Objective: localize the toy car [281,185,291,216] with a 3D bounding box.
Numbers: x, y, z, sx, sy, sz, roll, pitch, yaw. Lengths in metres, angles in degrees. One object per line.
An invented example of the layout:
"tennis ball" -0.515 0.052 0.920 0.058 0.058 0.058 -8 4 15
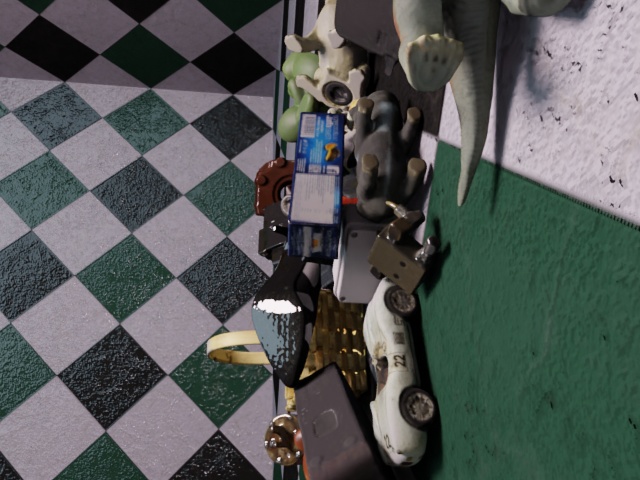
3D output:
"toy car" -0.002 -0.003 0.901 0.089 0.053 0.202 -22 -90 -61

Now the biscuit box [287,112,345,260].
"biscuit box" -0.002 -0.072 0.648 0.062 0.059 0.203 93 -179 -48

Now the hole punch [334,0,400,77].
"hole punch" 0.087 -0.262 0.582 0.116 0.092 0.142 44 137 36

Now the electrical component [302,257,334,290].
"electrical component" 0.024 0.030 0.740 0.048 0.119 0.075 135 135 -57

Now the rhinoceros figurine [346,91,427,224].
"rhinoceros figurine" 0.073 -0.107 0.632 0.112 0.073 0.190 97 173 -52

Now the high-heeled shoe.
"high-heeled shoe" -0.023 0.083 0.771 0.145 0.086 0.248 22 -118 -57

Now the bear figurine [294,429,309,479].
"bear figurine" 0.008 0.379 0.784 0.132 0.120 0.196 103 168 -66

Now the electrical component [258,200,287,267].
"electrical component" -0.054 -0.014 0.992 0.115 0.058 0.134 -23 53 30

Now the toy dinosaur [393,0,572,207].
"toy dinosaur" 0.102 -0.235 0.355 0.192 0.131 0.404 -79 -5 -48

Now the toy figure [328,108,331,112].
"toy figure" 0.036 -0.276 0.942 0.058 0.064 0.154 -4 88 43

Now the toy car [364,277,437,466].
"toy car" 0.079 0.133 0.575 0.073 0.056 0.202 104 164 -55

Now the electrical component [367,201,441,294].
"electrical component" 0.085 0.009 0.559 0.045 0.078 0.102 -45 -23 -31

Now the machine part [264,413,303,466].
"machine part" -0.023 0.332 0.890 0.243 0.079 0.079 45 -141 -60

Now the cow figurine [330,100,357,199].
"cow figurine" 0.037 -0.136 0.781 0.068 0.098 0.167 93 173 -54

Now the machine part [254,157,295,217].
"machine part" -0.066 -0.102 1.210 0.056 0.179 0.179 -165 78 -78

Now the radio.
"radio" 0.032 0.247 0.633 0.131 0.073 0.230 61 177 -14

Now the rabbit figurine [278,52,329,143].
"rabbit figurine" -0.014 -0.261 1.042 0.159 0.121 0.170 39 106 55

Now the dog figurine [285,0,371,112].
"dog figurine" 0.046 -0.319 0.855 0.172 0.121 0.190 74 -145 -50
